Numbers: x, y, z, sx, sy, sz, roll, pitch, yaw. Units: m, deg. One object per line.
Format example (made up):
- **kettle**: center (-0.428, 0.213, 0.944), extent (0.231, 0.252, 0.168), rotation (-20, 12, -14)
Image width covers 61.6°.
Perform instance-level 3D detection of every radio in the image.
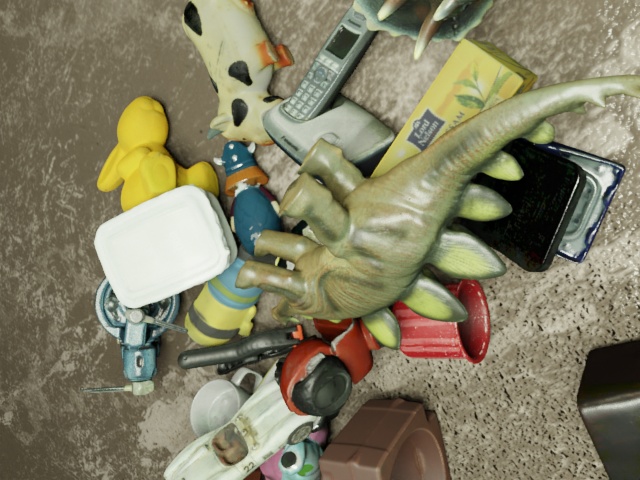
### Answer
- **radio**: center (0.326, 0.214, 0.504), extent (0.073, 0.131, 0.229), rotation (-22, 94, 34)

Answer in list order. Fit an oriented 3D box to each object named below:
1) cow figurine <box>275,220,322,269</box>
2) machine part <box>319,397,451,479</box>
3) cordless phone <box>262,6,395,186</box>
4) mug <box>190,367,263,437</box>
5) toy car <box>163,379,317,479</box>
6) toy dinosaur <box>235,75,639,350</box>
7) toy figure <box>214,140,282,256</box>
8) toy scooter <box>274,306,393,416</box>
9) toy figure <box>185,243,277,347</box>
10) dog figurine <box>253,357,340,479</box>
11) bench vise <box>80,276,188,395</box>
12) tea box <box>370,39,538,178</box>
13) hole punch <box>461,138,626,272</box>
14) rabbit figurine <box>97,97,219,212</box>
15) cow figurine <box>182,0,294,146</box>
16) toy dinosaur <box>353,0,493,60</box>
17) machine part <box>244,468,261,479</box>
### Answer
- **cow figurine**: center (0.000, -0.003, 0.665), extent (0.098, 0.068, 0.167), rotation (32, 119, 24)
- **machine part**: center (0.080, 0.309, 0.636), extent (0.087, 0.201, 0.201), rotation (-5, 104, 33)
- **cordless phone**: center (0.035, -0.155, 0.576), extent (0.147, 0.088, 0.184), rotation (45, 109, 38)
- **mug**: center (-0.116, 0.237, 0.764), extent (0.081, 0.107, 0.109), rotation (13, 71, 32)
- **toy car**: center (-0.089, 0.239, 0.638), extent (0.074, 0.202, 0.056), rotation (43, 166, 42)
- **toy dinosaur**: center (0.058, -0.006, 0.492), extent (0.198, 0.105, 0.471), rotation (29, 142, -9)
- **toy figure**: center (-0.092, -0.056, 0.694), extent (0.058, 0.064, 0.154), rotation (130, 126, -61)
- **toy scooter**: center (0.010, 0.132, 0.654), extent (0.135, 0.184, 0.075), rotation (10, 129, 53)
- **toy figure**: center (-0.127, 0.073, 0.746), extent (0.180, 0.089, 0.082), rotation (-57, 47, 35)
- **dog figurine**: center (-0.024, 0.288, 0.757), extent (0.109, 0.191, 0.219), rotation (10, 145, 25)
- **bench vise**: center (-0.271, 0.129, 0.792), extent (0.241, 0.129, 0.223), rotation (167, 113, -71)
- **tea box**: center (0.129, -0.107, 0.534), extent (0.068, 0.098, 0.169), rotation (40, 120, 12)
- **hole punch**: center (0.215, -0.040, 0.525), extent (0.116, 0.092, 0.142), rotation (43, 131, 47)
- **rabbit figurine**: center (-0.236, -0.110, 0.755), extent (0.162, 0.122, 0.173), rotation (-26, 78, 43)
- **cow figurine**: center (-0.101, -0.203, 0.645), extent (0.127, 0.085, 0.194), rotation (-26, 95, 28)
- **toy dinosaur**: center (0.059, -0.325, 0.467), extent (0.192, 0.131, 0.405), rotation (-38, 65, 21)
- **machine part**: center (-0.131, 0.369, 0.809), extent (0.179, 0.056, 0.179), rotation (-176, 90, -72)
